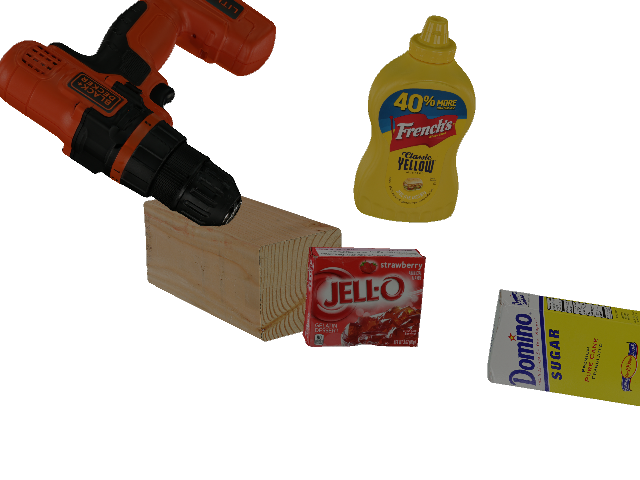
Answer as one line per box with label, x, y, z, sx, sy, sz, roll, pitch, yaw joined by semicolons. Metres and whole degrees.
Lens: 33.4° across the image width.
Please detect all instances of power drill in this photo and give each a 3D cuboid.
power drill;-0.104;-0.109;0.750;0.184;0.187;0.057;35;-45;0

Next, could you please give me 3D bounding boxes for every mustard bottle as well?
mustard bottle;0.089;-0.110;0.967;0.096;0.192;0.058;5;32;-5

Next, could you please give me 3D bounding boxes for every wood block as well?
wood block;-0.078;0.017;1.015;0.090;0.090;0.206;-12;20;-36

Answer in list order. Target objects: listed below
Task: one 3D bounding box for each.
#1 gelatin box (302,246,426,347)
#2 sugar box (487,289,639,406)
gelatin box;0.033;0.044;0.823;0.089;0.073;0.030;1;14;-10
sugar box;0.263;0.111;1.085;0.176;0.093;0.048;7;21;6
